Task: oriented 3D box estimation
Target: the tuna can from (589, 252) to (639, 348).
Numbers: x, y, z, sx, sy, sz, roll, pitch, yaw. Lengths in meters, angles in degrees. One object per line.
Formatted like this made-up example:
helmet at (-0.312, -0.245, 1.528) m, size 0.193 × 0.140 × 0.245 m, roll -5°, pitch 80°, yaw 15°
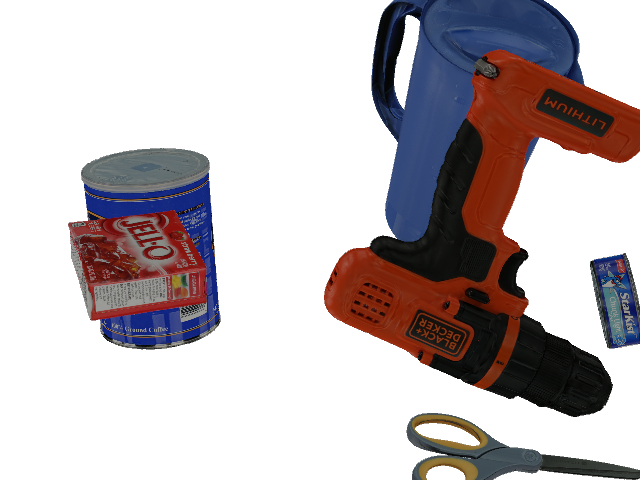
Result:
tuna can at (0.275, 0.057, 0.990) m, size 0.034 × 0.086 × 0.086 m, roll -11°, pitch -2°, yaw 12°

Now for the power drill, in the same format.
power drill at (0.118, -0.001, 0.618) m, size 0.184 × 0.188 × 0.057 m, roll 23°, pitch 13°, yaw -9°

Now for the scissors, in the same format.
scissors at (0.165, 0.198, 0.900) m, size 0.202 × 0.016 × 0.096 m, roll 16°, pitch 41°, yaw 15°

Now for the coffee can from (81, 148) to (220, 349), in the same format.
coffee can at (-0.138, 0.005, 0.881) m, size 0.103 × 0.140 × 0.103 m, roll -2°, pitch 21°, yaw 1°

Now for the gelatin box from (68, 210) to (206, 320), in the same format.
gelatin box at (-0.118, 0.013, 0.680) m, size 0.073 × 0.030 × 0.089 m, roll -8°, pitch 28°, yaw -18°

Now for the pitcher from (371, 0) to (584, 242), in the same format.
pitcher at (0.122, -0.102, 0.957) m, size 0.145 × 0.149 × 0.243 m, roll -2°, pitch -41°, yaw -13°
